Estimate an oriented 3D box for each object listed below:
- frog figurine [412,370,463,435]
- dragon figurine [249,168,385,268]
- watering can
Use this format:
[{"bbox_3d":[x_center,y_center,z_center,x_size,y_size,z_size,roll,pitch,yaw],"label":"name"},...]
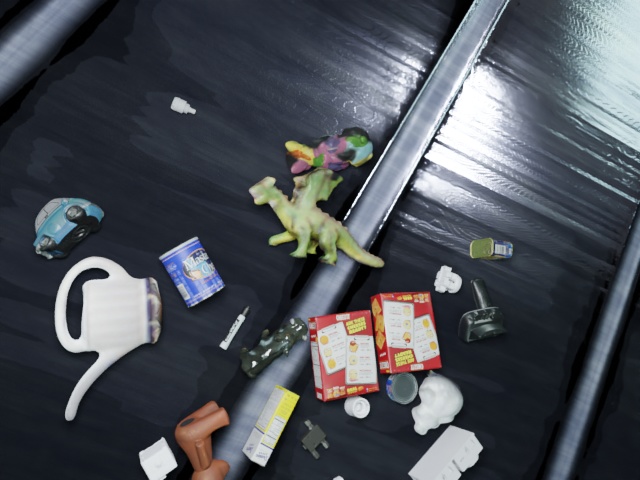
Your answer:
[{"bbox_3d":[0.318,0.460,1.428,0.122,0.135,0.162,-1,37,46],"label":"frog figurine"},{"bbox_3d":[0.004,-0.069,1.365,0.409,0.242,0.123,10,5,-19],"label":"dragon figurine"},{"bbox_3d":[-0.471,0.210,1.161,0.225,0.350,0.103,-1,-10,-23],"label":"watering can"}]
